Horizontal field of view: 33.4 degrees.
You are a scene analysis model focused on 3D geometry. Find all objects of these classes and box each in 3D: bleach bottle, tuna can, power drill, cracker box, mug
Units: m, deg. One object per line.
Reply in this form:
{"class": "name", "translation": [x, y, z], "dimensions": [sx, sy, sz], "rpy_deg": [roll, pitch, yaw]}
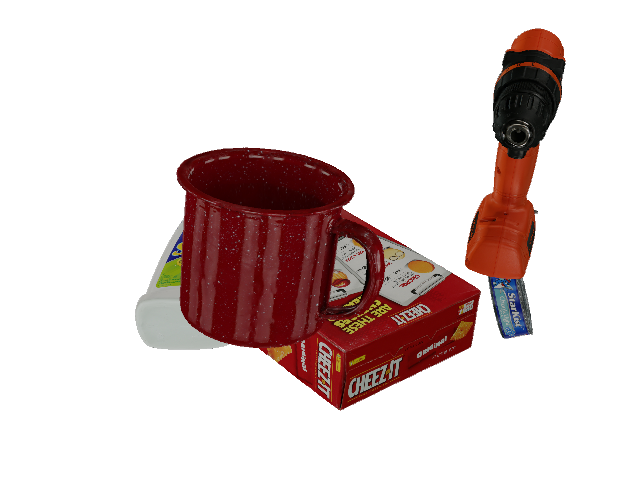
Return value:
{"class": "bleach bottle", "translation": [-0.126, 0.013, 1.159], "dimensions": [0.102, 0.068, 0.250], "rpy_deg": [0, 35, 4]}
{"class": "tuna can", "translation": [0.212, 0.066, 1.195], "dimensions": [0.034, 0.086, 0.086], "rpy_deg": [-12, -3, 14]}
{"class": "power drill", "translation": [0.162, -0.064, 0.886], "dimensions": [0.057, 0.188, 0.184], "rpy_deg": [13, 33, 11]}
{"class": "cracker box", "translation": [0.012, 0.052, 0.981], "dimensions": [0.163, 0.072, 0.214], "rpy_deg": [-20, 37, -34]}
{"class": "mug", "translation": [-0.021, 0.007, 0.566], "dimensions": [0.117, 0.081, 0.093], "rpy_deg": [15, 25, 17]}
